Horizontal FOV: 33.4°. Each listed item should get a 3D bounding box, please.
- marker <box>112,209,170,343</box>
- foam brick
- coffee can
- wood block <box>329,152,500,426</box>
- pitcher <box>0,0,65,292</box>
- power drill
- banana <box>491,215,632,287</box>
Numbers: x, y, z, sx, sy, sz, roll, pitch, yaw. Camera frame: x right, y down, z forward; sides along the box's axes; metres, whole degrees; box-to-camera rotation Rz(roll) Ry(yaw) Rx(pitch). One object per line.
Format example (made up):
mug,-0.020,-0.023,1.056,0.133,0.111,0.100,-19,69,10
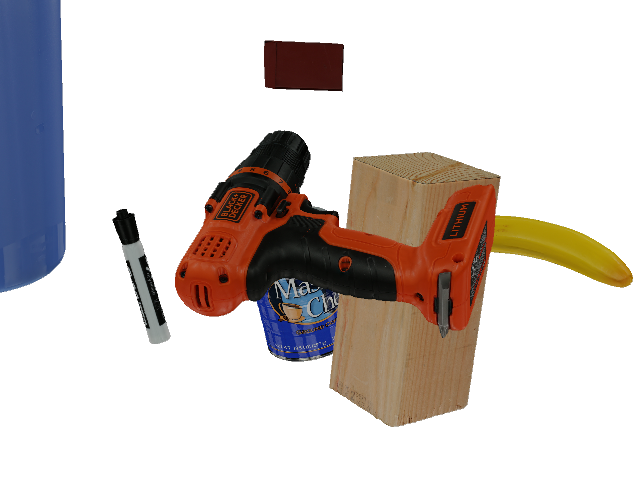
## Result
marker,-0.153,0.031,0.912,0.020,0.121,0.020,-12,18,4
foam brick,-0.019,-0.189,1.158,0.078,0.051,0.053,0,11,-16
coffee can,-0.024,0.046,1.173,0.103,0.140,0.103,-11,25,5
wood block,0.077,0.038,0.896,0.090,0.206,0.090,-7,21,-37
pitcher,-0.232,-0.088,0.673,0.149,0.243,0.145,-4,26,-11
power drill,0.017,-0.010,0.705,0.188,0.057,0.184,6,40,16
banana,0.207,0.008,1.039,0.198,0.037,0.069,8,47,22
